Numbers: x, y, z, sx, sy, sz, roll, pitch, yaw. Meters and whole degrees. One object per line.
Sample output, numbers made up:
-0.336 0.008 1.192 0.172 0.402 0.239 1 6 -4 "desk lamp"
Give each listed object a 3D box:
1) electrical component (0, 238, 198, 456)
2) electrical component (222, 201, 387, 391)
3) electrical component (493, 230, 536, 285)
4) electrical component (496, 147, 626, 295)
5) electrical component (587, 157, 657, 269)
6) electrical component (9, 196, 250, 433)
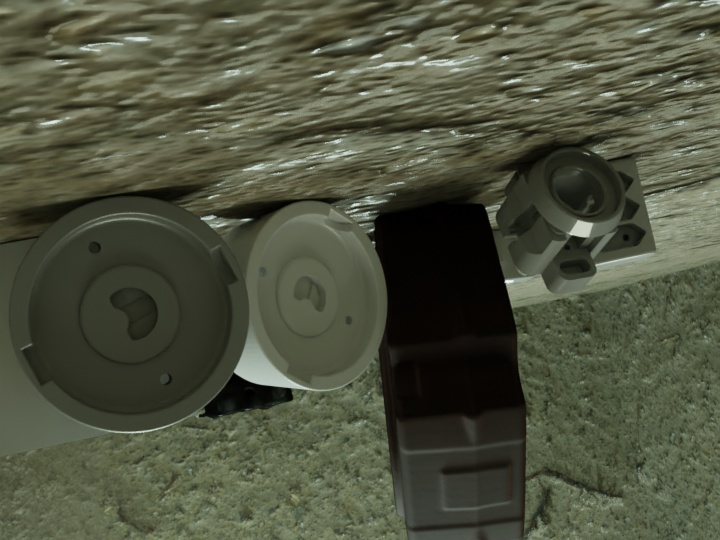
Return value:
-0.188 0.044 0.569 0.186 0.105 0.060 -11 174 -10 "electrical component"
-0.043 0.017 0.628 0.108 0.108 0.060 -7 178 -45 "electrical component"
0.106 -0.004 1.016 0.100 0.048 0.100 -17 172 41 "electrical component"
0.118 -0.034 0.623 0.058 0.078 0.057 -9 153 -22 "electrical component"
0.163 -0.034 0.734 0.047 0.065 0.076 -12 175 -1 "electrical component"
-0.112 0.021 0.517 0.108 0.108 0.060 -10 180 -18 "electrical component"
